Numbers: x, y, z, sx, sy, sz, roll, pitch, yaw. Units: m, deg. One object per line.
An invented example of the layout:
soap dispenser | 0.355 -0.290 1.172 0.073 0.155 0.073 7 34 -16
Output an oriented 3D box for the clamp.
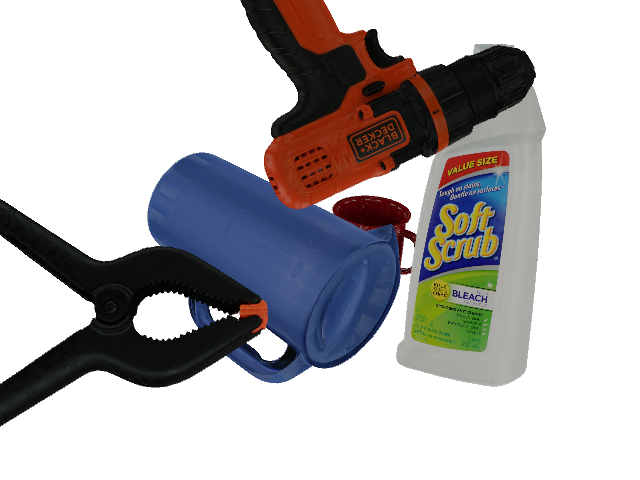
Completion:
clamp | -0.141 0.040 0.702 0.210 0.164 0.036 -6 -20 -4

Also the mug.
mug | 0.068 0.005 1.266 0.117 0.081 0.093 17 28 25

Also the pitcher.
pitcher | -0.058 0.017 1.025 0.243 0.145 0.148 31 32 32

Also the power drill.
power drill | 0.025 -0.134 0.657 0.184 0.187 0.057 -26 8 -11

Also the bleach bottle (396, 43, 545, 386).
bleach bottle | 0.116 -0.022 0.810 0.103 0.251 0.067 10 14 33
